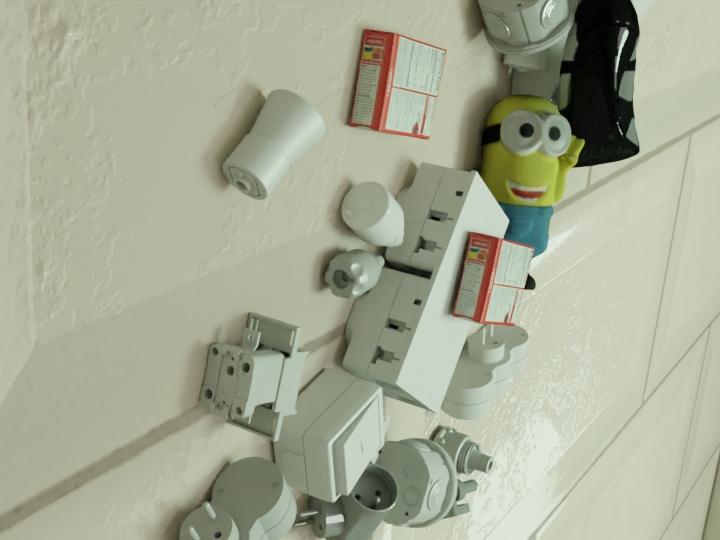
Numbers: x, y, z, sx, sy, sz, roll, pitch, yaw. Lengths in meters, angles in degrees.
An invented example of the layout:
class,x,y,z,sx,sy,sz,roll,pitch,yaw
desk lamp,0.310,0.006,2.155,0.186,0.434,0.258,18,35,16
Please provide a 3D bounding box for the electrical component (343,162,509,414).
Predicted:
class,x,y,z,sx,sy,sz,roll,pitch,yaw
electrical component,0.056,0.015,0.916,0.105,0.060,0.186,43,66,-59

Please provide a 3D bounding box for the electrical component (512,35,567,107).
class,x,y,z,sx,sy,sz,roll,pitch,yaw
electrical component,0.190,-0.193,1.080,0.099,0.064,0.099,-44,152,-31

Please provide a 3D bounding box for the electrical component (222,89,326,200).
class,x,y,z,sx,sy,sz,roll,pitch,yaw
electrical component,-0.057,-0.077,0.685,0.065,0.044,0.044,-55,147,-23

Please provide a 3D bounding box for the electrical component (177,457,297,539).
class,x,y,z,sx,sy,sz,roll,pitch,yaw
electrical component,-0.099,0.183,0.726,0.138,0.052,0.073,-56,147,-31

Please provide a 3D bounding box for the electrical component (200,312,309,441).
class,x,y,z,sx,sy,sz,roll,pitch,yaw
electrical component,-0.073,0.073,0.731,0.064,0.042,0.081,1,102,-58

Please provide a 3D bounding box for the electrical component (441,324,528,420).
class,x,y,z,sx,sy,sz,roll,pitch,yaw
electrical component,0.128,0.086,1.093,0.138,0.052,0.073,-38,135,-49

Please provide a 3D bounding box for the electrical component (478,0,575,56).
class,x,y,z,sx,sy,sz,roll,pitch,yaw
electrical component,0.143,-0.229,0.935,0.080,0.080,0.051,-60,144,-25

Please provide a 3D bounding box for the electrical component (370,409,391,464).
class,x,y,z,sx,sy,sz,roll,pitch,yaw
electrical component,0.001,0.139,0.904,0.046,0.040,0.040,-60,150,-36

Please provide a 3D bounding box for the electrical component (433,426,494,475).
class,x,y,z,sx,sy,sz,roll,pitch,yaw
electrical component,0.105,0.188,1.092,0.048,0.062,0.048,-37,134,-49

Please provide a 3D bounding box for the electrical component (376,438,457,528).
class,x,y,z,sx,sy,sz,roll,pitch,yaw
electrical component,0.042,0.190,0.961,0.051,0.080,0.080,18,88,-57

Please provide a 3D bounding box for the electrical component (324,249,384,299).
class,x,y,z,sx,sy,sz,roll,pitch,yaw
electrical component,0.000,0.000,0.835,0.061,0.035,0.035,-26,126,-58

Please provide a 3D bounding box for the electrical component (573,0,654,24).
class,x,y,z,sx,sy,sz,roll,pitch,yaw
electrical component,0.231,-0.286,1.036,0.108,0.109,0.056,-53,148,-35

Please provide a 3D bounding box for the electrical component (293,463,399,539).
class,x,y,z,sx,sy,sz,roll,pitch,yaw
electrical component,-0.017,0.198,0.882,0.079,0.043,0.077,-4,145,-26

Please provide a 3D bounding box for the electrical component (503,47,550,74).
class,x,y,z,sx,sy,sz,roll,pitch,yaw
electrical component,0.160,-0.222,1.010,0.040,0.040,0.078,-4,107,-61

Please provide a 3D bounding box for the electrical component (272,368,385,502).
class,x,y,z,sx,sy,sz,roll,pitch,yaw
electrical component,-0.017,0.125,0.837,0.096,0.061,0.061,-42,138,-46

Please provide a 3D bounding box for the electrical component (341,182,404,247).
class,x,y,z,sx,sy,sz,roll,pitch,yaw
electrical component,0.015,-0.038,0.837,0.040,0.040,0.078,-68,152,-13
